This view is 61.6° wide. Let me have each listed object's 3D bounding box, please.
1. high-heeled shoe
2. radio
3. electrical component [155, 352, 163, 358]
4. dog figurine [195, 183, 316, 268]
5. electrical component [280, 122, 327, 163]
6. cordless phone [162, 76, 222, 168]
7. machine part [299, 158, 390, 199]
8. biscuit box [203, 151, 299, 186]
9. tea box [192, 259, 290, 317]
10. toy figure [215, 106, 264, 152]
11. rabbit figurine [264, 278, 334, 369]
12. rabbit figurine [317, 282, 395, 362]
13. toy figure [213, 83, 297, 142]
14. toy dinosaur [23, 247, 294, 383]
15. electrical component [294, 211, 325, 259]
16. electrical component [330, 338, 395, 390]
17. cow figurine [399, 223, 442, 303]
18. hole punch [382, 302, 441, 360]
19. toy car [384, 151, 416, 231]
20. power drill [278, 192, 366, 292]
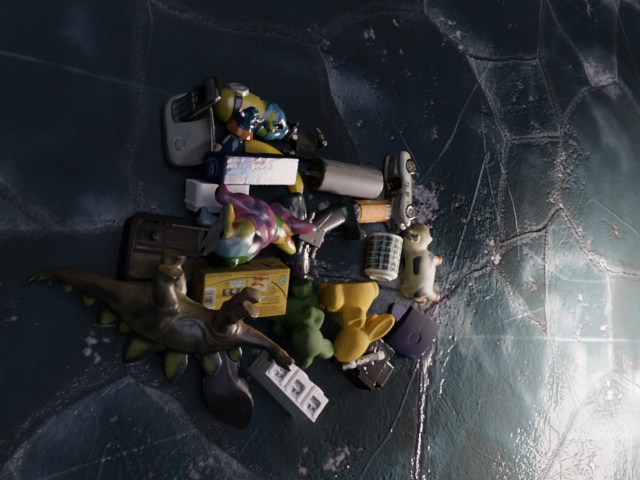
[{"bbox_3d":[-0.188,0.247,1.064,0.086,0.145,0.248,-13,121,-2],"label":"high-heeled shoe"},{"bbox_3d":[-0.260,0.024,1.027,0.229,0.073,0.131,8,79,-33],"label":"radio"},{"bbox_3d":[-0.299,0.166,0.996,0.119,0.048,0.075,46,61,-18],"label":"electrical component"},{"bbox_3d":[-0.111,-0.011,1.008,0.219,0.108,0.192,19,37,-33],"label":"dog figurine"},{"bbox_3d":[-0.036,-0.220,1.224,0.102,0.045,0.078,13,75,-30],"label":"electrical component"},{"bbox_3d":[-0.226,-0.221,1.021,0.089,0.184,0.146,-1,83,-37],"label":"cordless phone"},{"bbox_3d":[0.060,-0.142,1.255,0.243,0.079,0.079,4,80,-32],"label":"machine part"},{"bbox_3d":[-0.135,-0.142,1.073,0.202,0.063,0.059,-7,110,-48],"label":"biscuit box"},{"bbox_3d":[-0.148,0.092,1.005,0.169,0.068,0.098,0,106,-31],"label":"tea box"},{"bbox_3d":[-0.173,-0.204,1.090,0.058,0.064,0.154,33,104,15],"label":"toy figure"},{"bbox_3d":[-0.042,0.187,1.083,0.121,0.170,0.158,-22,116,-1],"label":"rabbit figurine"},{"bbox_3d":[0.070,0.176,1.165,0.162,0.122,0.173,5,81,-25],"label":"rabbit figurine"},{"bbox_3d":[-0.140,-0.264,1.145,0.180,0.082,0.089,29,66,-28],"label":"toy figure"},{"bbox_3d":[-0.263,0.121,0.895,0.472,0.105,0.198,26,105,1],"label":"toy dinosaur"},{"bbox_3d":[-0.020,-0.011,1.128,0.063,0.021,0.094,25,78,-30],"label":"electrical component"},{"bbox_3d":[0.106,0.274,1.232,0.134,0.058,0.115,45,64,-18],"label":"electrical component"},{"bbox_3d":[0.238,0.053,1.337,0.127,0.086,0.195,16,76,-36],"label":"cow figurine"},{"bbox_3d":[0.214,0.221,1.292,0.142,0.092,0.116,34,70,-28],"label":"hole punch"},{"bbox_3d":[0.196,-0.121,1.339,0.056,0.074,0.201,10,77,-35],"label":"toy car"},{"bbox_3d":[-0.002,-0.004,1.198,0.207,0.086,0.231,-19,102,-26],"label":"power drill"}]
